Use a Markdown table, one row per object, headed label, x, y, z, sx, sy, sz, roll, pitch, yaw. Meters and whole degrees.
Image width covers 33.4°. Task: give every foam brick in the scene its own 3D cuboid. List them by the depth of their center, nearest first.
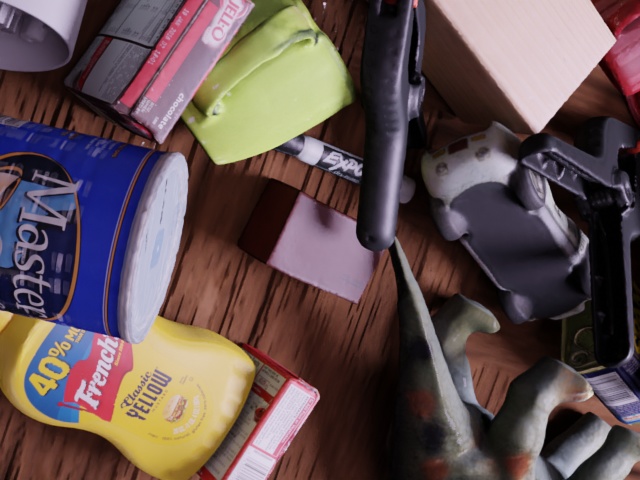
| label | x | y | z | sx | sy | sz | roll | pitch | yaw |
| --- | --- | --- | --- | --- | --- | --- | --- | --- | --- |
| foam brick | -0.005 | 0.001 | 0.701 | 0.078 | 0.051 | 0.053 | 26 | 91 | -30 |

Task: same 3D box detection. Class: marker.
| label | x | y | z | sx | sy | sz | roll | pitch | yaw |
| --- | --- | --- | --- | --- | --- | --- | --- | --- | --- |
| marker | 0.012 | -0.052 | 0.715 | 0.121 | 0.020 | 0.020 | 20 | 92 | -29 |

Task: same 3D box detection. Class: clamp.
| label | x | y | z | sx | sy | sz | roll | pitch | yaw |
| --- | --- | --- | --- | --- | --- | --- | --- | --- | --- |
| clamp | 0.043 | -0.079 | 0.648 | 0.171 | 0.039 | 0.120 | 79 | 18 | -50 |
| clamp | 0.191 | -0.036 | 0.736 | 0.164 | 0.036 | 0.209 | 62 | 34 | -23 |

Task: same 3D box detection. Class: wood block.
| label | x | y | z | sx | sy | sz | roll | pitch | yaw |
| --- | --- | --- | --- | --- | --- | --- | --- | --- | --- |
| wood block | 0.085 | -0.173 | 0.683 | 0.090 | 0.090 | 0.206 | -49 | 118 | -9 |

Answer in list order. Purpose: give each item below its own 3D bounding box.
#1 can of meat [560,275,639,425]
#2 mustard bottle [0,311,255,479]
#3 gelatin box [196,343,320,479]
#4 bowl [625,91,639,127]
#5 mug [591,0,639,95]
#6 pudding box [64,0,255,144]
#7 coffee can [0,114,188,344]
| label | x | y | z | sx | sy | sz | roll | pitch | yaw |
| --- | --- | --- | --- | --- | --- | --- | --- | --- | --- |
| can of meat | 0.230 | 0.080 | 0.819 | 0.083 | 0.058 | 0.102 | 45 | 39 | -31 |
| mustard bottle | -0.137 | 0.070 | 0.646 | 0.191 | 0.058 | 0.096 | 34 | 91 | -29 |
| gelatin box | -0.048 | 0.120 | 0.695 | 0.030 | 0.073 | 0.089 | 36 | 84 | -30 |
| bowl | 0.313 | -0.144 | 0.827 | 0.161 | 0.055 | 0.162 | -6 | 105 | -26 |
| mug | 0.226 | -0.155 | 0.740 | 0.081 | 0.117 | 0.093 | -33 | 85 | 13 |
| pudding box | -0.093 | -0.106 | 0.593 | 0.039 | 0.114 | 0.090 | 37 | 85 | -31 |
| coffee can | -0.151 | -0.011 | 0.560 | 0.140 | 0.103 | 0.103 | 13 | 97 | 3 |
